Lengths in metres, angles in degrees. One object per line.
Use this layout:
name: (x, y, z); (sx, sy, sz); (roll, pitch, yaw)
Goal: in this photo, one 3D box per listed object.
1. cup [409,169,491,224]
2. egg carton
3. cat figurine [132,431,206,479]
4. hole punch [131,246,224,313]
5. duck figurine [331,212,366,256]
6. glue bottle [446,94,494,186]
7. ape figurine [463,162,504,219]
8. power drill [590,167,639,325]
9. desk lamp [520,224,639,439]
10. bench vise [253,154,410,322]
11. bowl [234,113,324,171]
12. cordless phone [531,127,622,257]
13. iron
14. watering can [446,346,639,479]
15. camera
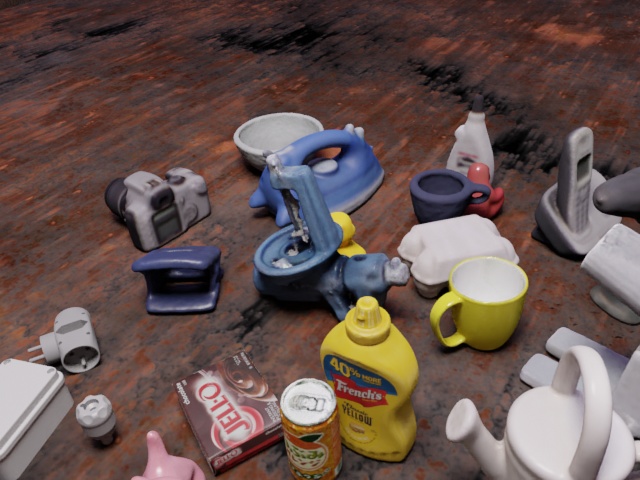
cup: (0.192, -0.047, 0.860); (0.117, 0.095, 0.091); (1, 37, 7)
egg carton: (0.188, 0.021, 0.791); (0.150, 0.069, 0.107); (-11, 37, -10)
cat figurine: (-0.136, 0.228, 0.500); (0.067, 0.118, 0.127); (-13, 38, -12)
hole punch: (-0.193, 0.037, 0.784); (0.108, 0.091, 0.101); (-3, 37, 2)
duck figurine: (0.027, 0.004, 0.813); (0.077, 0.086, 0.104); (-7, 37, -5)
glue bottle: (0.249, -0.155, 0.934); (0.078, 0.173, 0.037); (17, 41, 26)
ape figurine: (0.249, -0.080, 0.901); (0.077, 0.092, 0.076); (20, 43, 29)
power drill: (0.400, -0.004, 0.688); (0.230, 0.209, 0.075); (-20, 39, -20)
desk lamp: (0.319, 0.097, 0.554); (0.118, 0.214, 0.202); (-33, 45, -33)
bench vise: (0.008, -0.005, 0.714); (0.207, 0.220, 0.121); (1, 37, 7)
bowl: (-0.073, -0.170, 1.066); (0.167, 0.075, 0.167); (-2, 37, 2)
cordless phone: (0.378, -0.082, 0.814); (0.148, 0.185, 0.093); (-33, 45, -33)
iron: (0.009, -0.121, 0.937); (0.259, 0.142, 0.118); (-28, 43, -29)
watering can: (0.198, 0.173, 0.480); (0.173, 0.194, 0.100); (-9, 37, -7)
camera: (-0.274, -0.071, 0.929); (0.136, 0.101, 0.143); (23, 44, 32)
